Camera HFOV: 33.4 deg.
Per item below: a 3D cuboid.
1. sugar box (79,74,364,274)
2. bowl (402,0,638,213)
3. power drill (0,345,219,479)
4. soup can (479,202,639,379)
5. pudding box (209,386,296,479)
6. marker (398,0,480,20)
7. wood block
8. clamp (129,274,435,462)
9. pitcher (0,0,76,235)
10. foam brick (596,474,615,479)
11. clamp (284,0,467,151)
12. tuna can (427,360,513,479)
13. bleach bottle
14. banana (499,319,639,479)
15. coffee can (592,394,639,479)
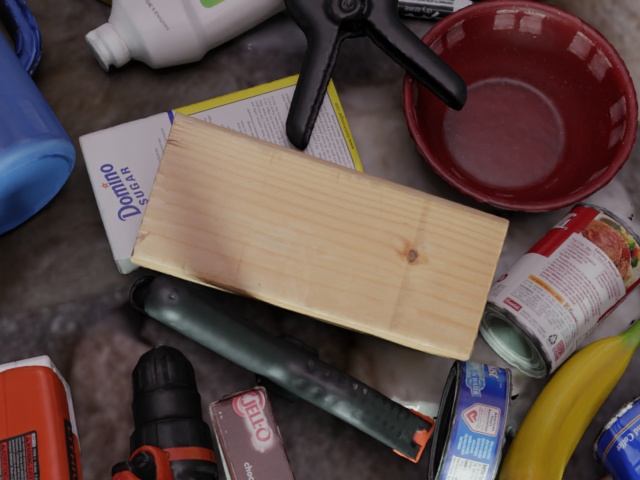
[{"bbox_3d":[-0.064,-0.047,0.723,0.176,0.048,0.093,-17,76,-6],"label":"sugar box"},{"bbox_3d":[0.134,-0.086,0.743,0.162,0.055,0.162,1,70,-3],"label":"bowl"},{"bbox_3d":[-0.112,0.127,0.586,0.057,0.187,0.184,-22,62,17],"label":"power drill"},{"bbox_3d":[0.157,0.033,0.696,0.102,0.068,0.068,-41,78,-15],"label":"soup can"},{"bbox_3d":[-0.032,0.150,0.631,0.039,0.090,0.113,-16,73,-8],"label":"pudding box"},{"bbox_3d":[0.080,-0.173,0.791,0.121,0.020,0.020,6,70,-1],"label":"marker"},{"bbox_3d":[-0.004,0.001,0.654,0.206,0.090,0.091,18,85,-8],"label":"wood block"},{"bbox_3d":[-0.023,0.074,0.636,0.210,0.164,0.036,29,83,-3],"label":"clamp"},{"bbox_3d":[-0.261,-0.122,0.703,0.149,0.145,0.243,-37,80,-2],"label":"pitcher"},{"bbox_3d":[0.156,0.179,0.639,0.053,0.078,0.051,-26,75,-11],"label":"foam brick"},{"bbox_3d":[0.030,-0.146,0.712,0.120,0.039,0.171,-5,78,-5],"label":"clamp"},{"bbox_3d":[0.091,0.117,0.652,0.034,0.086,0.086,13,70,3],"label":"tuna can"},{"bbox_3d":[-0.061,-0.205,0.772,0.250,0.068,0.102,-35,75,-12],"label":"bleach bottle"},{"bbox_3d":[0.146,0.111,0.649,0.037,0.070,0.197,36,45,11],"label":"banana"},{"bbox_3d":[0.239,0.156,0.616,0.102,0.103,0.140,-21,53,-11],"label":"coffee can"}]
